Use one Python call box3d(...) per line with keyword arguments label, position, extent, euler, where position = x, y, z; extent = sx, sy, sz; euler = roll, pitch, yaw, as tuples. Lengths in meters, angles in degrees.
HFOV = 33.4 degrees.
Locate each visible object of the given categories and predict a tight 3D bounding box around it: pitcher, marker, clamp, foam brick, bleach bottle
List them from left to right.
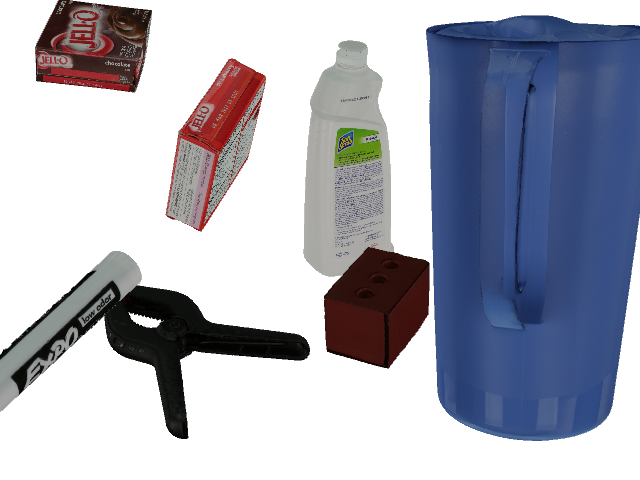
box3d(label="marker", position=(-0.119, 0.046, 0.445), extent=(0.020, 0.020, 0.121), euler=(0, 35, 40))
box3d(label="clamp", position=(-0.125, 0.091, 1.003), extent=(0.164, 0.036, 0.210), euler=(-23, 42, -35))
box3d(label="bleach bottle", position=(0.034, -0.088, 1.126), extent=(0.102, 0.251, 0.068), euler=(-15, 35, -28))
box3d(label="foam brick", position=(0.043, 0.049, 0.794), extent=(0.053, 0.051, 0.078), euler=(13, 35, 24))
box3d(label="pitcher", position=(0.122, -0.007, 0.627), extent=(0.149, 0.243, 0.145), euler=(-7, 17, -24))

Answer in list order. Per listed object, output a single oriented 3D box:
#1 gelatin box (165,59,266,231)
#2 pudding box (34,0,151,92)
box3d(label="gelatin box", position=(-0.068, -0.061, 0.684), extent=(0.030, 0.073, 0.089), euler=(25, -36, 4))
box3d(label="pudding box", position=(-0.205, -0.179, 0.975), extent=(0.090, 0.039, 0.113), euler=(7, 32, -6))
